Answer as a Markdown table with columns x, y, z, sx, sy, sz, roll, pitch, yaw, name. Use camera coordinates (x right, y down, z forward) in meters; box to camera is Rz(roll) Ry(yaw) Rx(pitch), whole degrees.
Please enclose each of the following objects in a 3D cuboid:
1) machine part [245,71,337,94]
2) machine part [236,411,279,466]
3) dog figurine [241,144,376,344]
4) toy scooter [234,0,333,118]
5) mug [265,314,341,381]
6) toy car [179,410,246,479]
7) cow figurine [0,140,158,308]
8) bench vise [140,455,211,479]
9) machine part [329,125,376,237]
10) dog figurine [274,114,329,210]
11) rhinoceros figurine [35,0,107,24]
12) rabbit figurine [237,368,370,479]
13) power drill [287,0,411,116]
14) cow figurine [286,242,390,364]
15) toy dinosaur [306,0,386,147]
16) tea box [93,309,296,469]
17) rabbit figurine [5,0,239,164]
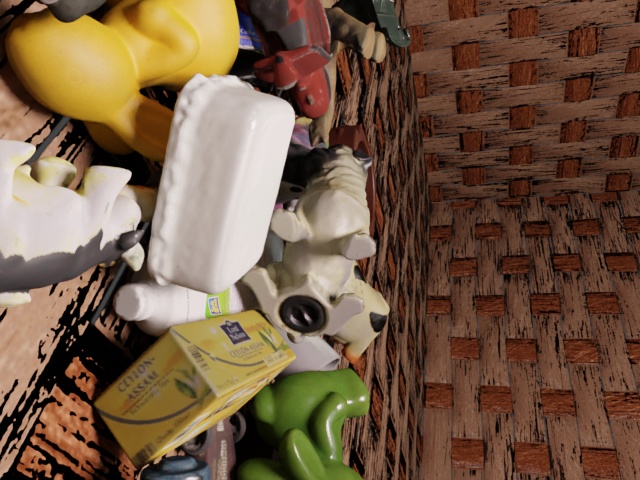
| x | y | z | sx | sy | sz | roll | pitch | yaw | name |
| --- | --- | --- | --- | --- | --- | --- | --- | --- | --- |
| -0.044 | -0.230 | 0.737 | 0.139 | 0.039 | 0.084 | 5 | 75 | -30 | machine part |
| -0.055 | 0.297 | 0.700 | 0.179 | 0.056 | 0.179 | -4 | 90 | -73 | machine part |
| 0.003 | -0.002 | 0.591 | 0.172 | 0.121 | 0.191 | -61 | -175 | 29 | dog figurine |
| -0.035 | -0.187 | 0.461 | 0.135 | 0.075 | 0.183 | -73 | 145 | -65 | toy scooter |
| -0.045 | 0.149 | 0.693 | 0.107 | 0.109 | 0.080 | 48 | 12 | 21 | mug |
| -0.108 | 0.260 | 0.541 | 0.089 | 0.053 | 0.202 | 34 | 57 | -65 | toy car |
| -0.167 | -0.006 | 0.355 | 0.167 | 0.068 | 0.098 | 11 | 83 | -69 | cow figurine |
| -0.140 | 0.265 | 0.340 | 0.240 | 0.129 | 0.223 | 9 | 88 | -52 | bench vise |
| 0.049 | -0.104 | 1.047 | 0.200 | 0.087 | 0.201 | 56 | 37 | -59 | machine part |
| -0.037 | -0.129 | 0.743 | 0.191 | 0.109 | 0.219 | 53 | 33 | -57 | dog figurine |
| -0.181 | -0.203 | 0.269 | 0.073 | 0.112 | 0.190 | -79 | 150 | -43 | rhinoceros figurine |
| 0.000 | 0.226 | 0.568 | 0.159 | 0.121 | 0.170 | 27 | 24 | -46 | rabbit figurine |
| 0.027 | -0.287 | 0.803 | 0.086 | 0.207 | 0.231 | -26 | 102 | -48 | power drill |
| 0.024 | 0.055 | 0.691 | 0.194 | 0.127 | 0.086 | 50 | -6 | -31 | cow figurine |
| -0.030 | -0.342 | 0.628 | 0.105 | 0.199 | 0.471 | -2 | 90 | -72 | toy dinosaur |
| -0.100 | 0.122 | 0.479 | 0.068 | 0.098 | 0.169 | 50 | 10 | 12 | tea box |
| -0.150 | -0.138 | 0.407 | 0.173 | 0.122 | 0.162 | -46 | 143 | -49 | rabbit figurine |
